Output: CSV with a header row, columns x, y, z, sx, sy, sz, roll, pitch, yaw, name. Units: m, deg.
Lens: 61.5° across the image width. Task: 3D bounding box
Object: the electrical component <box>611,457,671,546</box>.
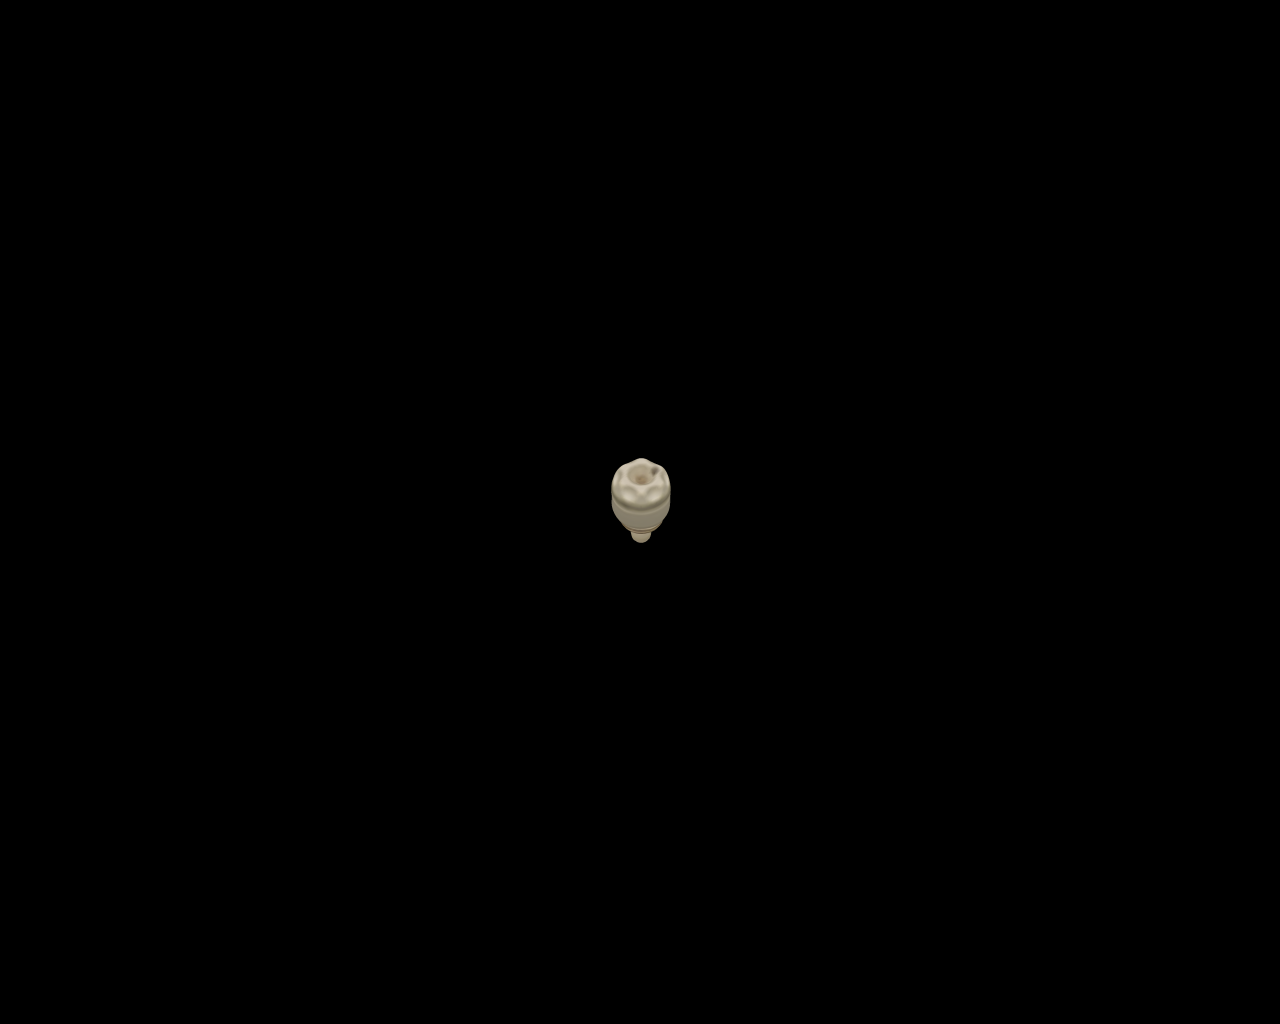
x,y,z,sx,sy,sz,roll,pitch,yaw,name
0.001,-0.003,0.650,0.035,0.035,0.061,0,-40,0,electrical component
